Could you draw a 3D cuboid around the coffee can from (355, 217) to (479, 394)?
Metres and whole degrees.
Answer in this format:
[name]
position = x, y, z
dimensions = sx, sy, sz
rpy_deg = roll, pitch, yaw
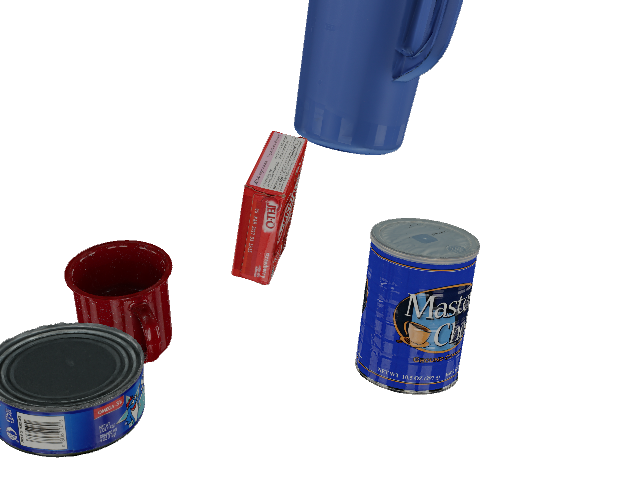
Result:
[coffee can]
position = 0.091, 0.061, 1.022
dimensions = 0.103, 0.140, 0.103
rpy_deg = 5, 21, -2

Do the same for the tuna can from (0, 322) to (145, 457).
[tuna can]
position = -0.139, 0.081, 0.587
dimensions = 0.086, 0.034, 0.086
rpy_deg = 1, 27, -1

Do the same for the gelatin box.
[gelatin box]
position = -0.035, -0.024, 0.742
dimensions = 0.030, 0.073, 0.089
rpy_deg = 14, 32, 2

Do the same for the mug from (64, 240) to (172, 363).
[mug]
position = -0.168, 0.063, 0.937
dimensions = 0.093, 0.081, 0.117
rpy_deg = -20, 37, -28

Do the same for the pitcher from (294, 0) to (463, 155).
[pitcher]
position = 0.053, -0.205, 0.998
dimensions = 0.145, 0.243, 0.149
rpy_deg = 11, 17, 2
